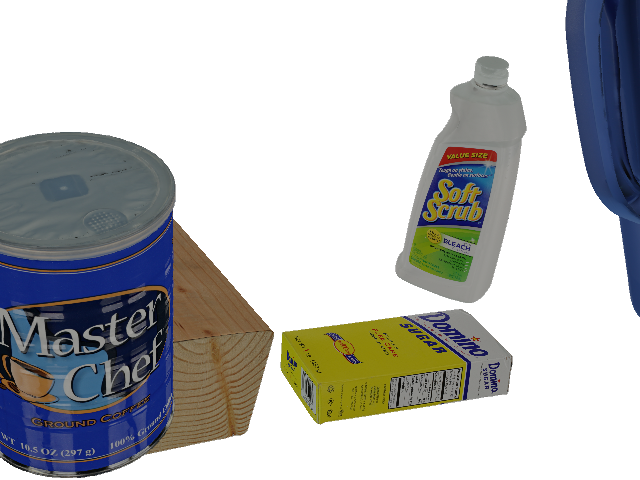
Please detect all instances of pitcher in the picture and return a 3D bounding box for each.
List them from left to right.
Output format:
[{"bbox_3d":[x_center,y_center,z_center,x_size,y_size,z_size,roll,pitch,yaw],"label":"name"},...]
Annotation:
[{"bbox_3d":[0.212,-0.065,0.589,0.149,0.243,0.145,-7,22,10],"label":"pitcher"}]

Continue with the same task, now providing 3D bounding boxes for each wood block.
[{"bbox_3d":[-0.130,0.048,0.769,0.090,0.091,0.206,-4,33,-36],"label":"wood block"}]

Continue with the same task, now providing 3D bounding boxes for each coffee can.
[{"bbox_3d":[-0.123,0.032,0.530,0.103,0.140,0.103,4,34,-3],"label":"coffee can"}]

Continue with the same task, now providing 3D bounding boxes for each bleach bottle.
[{"bbox_3d":[0.139,-0.062,1.039,0.103,0.251,0.068,22,39,22],"label":"bleach bottle"}]

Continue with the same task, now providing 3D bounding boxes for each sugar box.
[{"bbox_3d":[0.063,0.103,0.908,0.176,0.048,0.093,-9,27,-19],"label":"sugar box"}]
